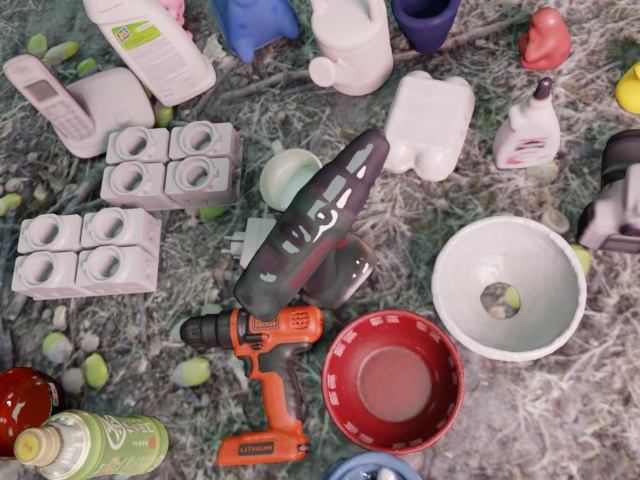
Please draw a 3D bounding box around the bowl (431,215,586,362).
[{"bbox_3d":[0.213,0.061,0.665,0.167,0.075,0.167,-4,70,10],"label":"bowl"}]

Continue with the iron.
[{"bbox_3d":[-0.129,-0.402,0.859,0.118,0.142,0.258,-27,68,1],"label":"iron"}]

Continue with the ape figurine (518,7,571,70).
[{"bbox_3d":[0.295,-0.271,0.754,0.076,0.092,0.078,35,81,20],"label":"ape figurine"}]

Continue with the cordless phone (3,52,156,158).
[{"bbox_3d":[-0.334,-0.206,0.809,0.147,0.185,0.094,-24,68,3],"label":"cordless phone"}]

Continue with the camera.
[{"bbox_3d":[0.381,-0.059,0.658,0.143,0.101,0.137,6,72,13],"label":"camera"}]

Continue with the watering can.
[{"bbox_3d":[0.039,-0.278,0.754,0.100,0.194,0.173,-3,71,11],"label":"watering can"}]

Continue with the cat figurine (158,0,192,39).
[{"bbox_3d":[-0.255,-0.350,0.880,0.128,0.118,0.067,-28,68,1],"label":"cat figurine"}]

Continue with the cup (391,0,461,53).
[{"bbox_3d":[0.139,-0.315,0.800,0.092,0.095,0.117,-41,68,-4],"label":"cup"}]

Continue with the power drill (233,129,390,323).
[{"bbox_3d":[0.006,0.002,0.655,0.075,0.209,0.230,38,82,21],"label":"power drill"}]

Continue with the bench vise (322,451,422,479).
[{"bbox_3d":[0.083,0.273,0.539,0.207,0.220,0.121,11,74,15],"label":"bench vise"}]

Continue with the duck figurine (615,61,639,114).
[{"bbox_3d":[0.429,-0.211,0.709,0.104,0.086,0.077,-20,68,4],"label":"duck figurine"}]

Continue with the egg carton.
[{"bbox_3d":[0.141,-0.151,0.756,0.107,0.069,0.150,14,74,16],"label":"egg carton"}]

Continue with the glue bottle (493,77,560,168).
[{"bbox_3d":[0.249,-0.138,0.673,0.078,0.173,0.037,-9,69,9],"label":"glue bottle"}]
